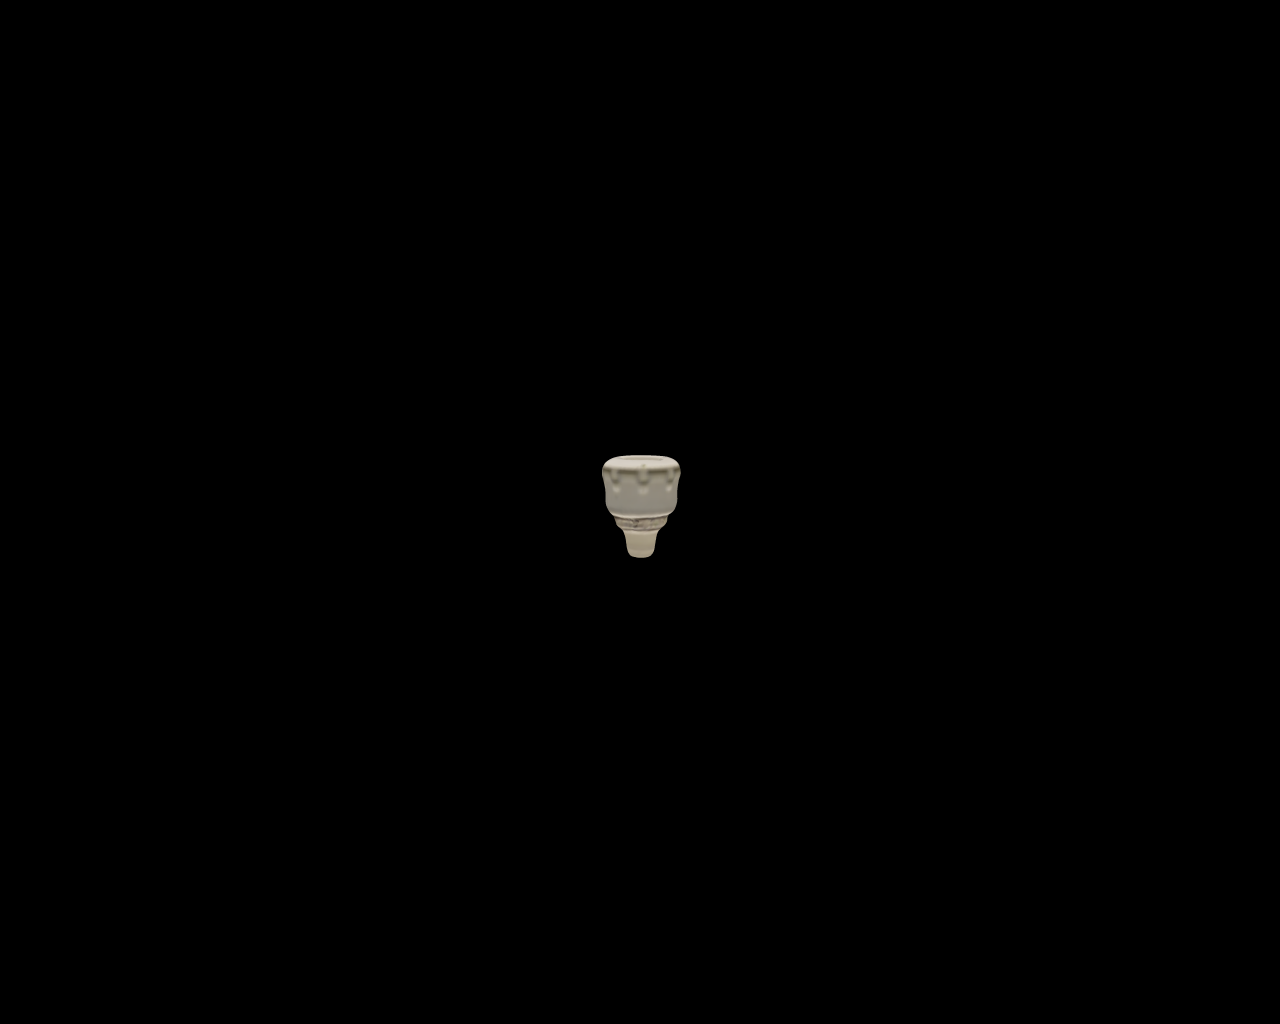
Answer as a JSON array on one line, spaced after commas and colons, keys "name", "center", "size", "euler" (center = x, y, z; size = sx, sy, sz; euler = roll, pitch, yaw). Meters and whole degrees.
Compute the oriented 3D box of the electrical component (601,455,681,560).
[{"name": "electrical component", "center": [0.001, -0.003, 0.650], "size": [0.048, 0.062, 0.048], "euler": [0, 7, 0]}]
